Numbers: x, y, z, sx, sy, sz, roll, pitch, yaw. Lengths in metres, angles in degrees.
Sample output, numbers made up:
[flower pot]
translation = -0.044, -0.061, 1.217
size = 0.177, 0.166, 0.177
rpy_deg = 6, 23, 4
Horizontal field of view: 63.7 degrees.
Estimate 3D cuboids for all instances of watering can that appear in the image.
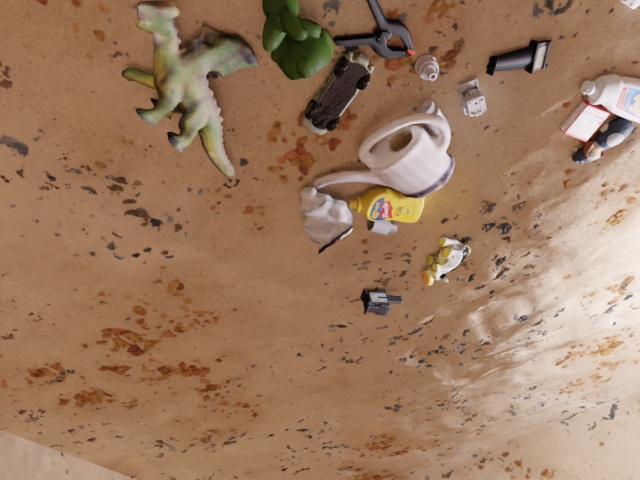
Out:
[watering can]
translation = 0.170, -0.175, 1.231
size = 0.343, 0.106, 0.222
rpy_deg = -30, -47, 33

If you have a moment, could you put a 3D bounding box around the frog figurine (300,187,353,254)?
[frog figurine]
translation = 0.004, -0.066, 1.317
size = 0.135, 0.159, 0.125
rpy_deg = -34, 2, 42

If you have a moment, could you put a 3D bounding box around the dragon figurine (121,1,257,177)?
[dragon figurine]
translation = -0.230, -0.307, 1.038
size = 0.241, 0.125, 0.404
rpy_deg = -37, -42, 12
